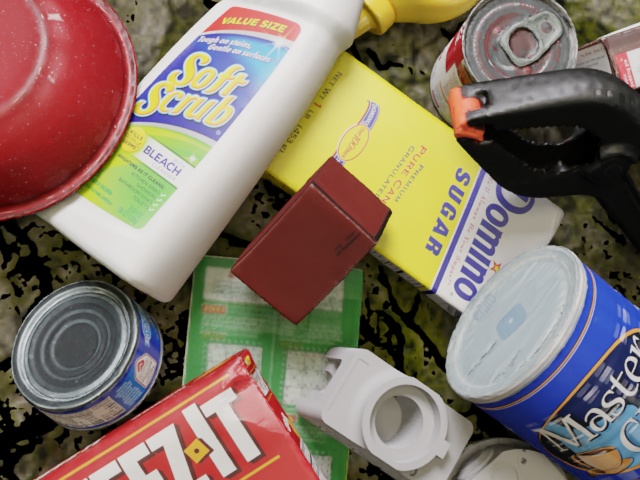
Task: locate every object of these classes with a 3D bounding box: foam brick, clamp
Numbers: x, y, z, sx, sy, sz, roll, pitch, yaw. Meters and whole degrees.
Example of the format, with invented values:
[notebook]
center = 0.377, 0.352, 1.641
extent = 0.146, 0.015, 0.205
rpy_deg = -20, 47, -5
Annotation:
[foam brick]
center = -0.004, 0.001, 0.630
extent = 0.053, 0.051, 0.078
rpy_deg = 42, 115, -5
[clamp]
center = 0.173, -0.059, 0.608
extent = 0.209, 0.165, 0.036
rpy_deg = 14, 50, -26

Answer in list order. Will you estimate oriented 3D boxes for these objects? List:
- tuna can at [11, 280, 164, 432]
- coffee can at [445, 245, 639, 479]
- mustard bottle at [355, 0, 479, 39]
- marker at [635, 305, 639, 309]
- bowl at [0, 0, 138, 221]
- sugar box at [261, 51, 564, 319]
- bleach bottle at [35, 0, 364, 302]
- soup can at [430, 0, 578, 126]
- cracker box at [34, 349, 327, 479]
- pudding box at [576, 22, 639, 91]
[tuna can]
center = -0.138, 0.067, 0.633
extent = 0.086, 0.033, 0.086
rpy_deg = -10, 58, 16
[coffee can]
center = 0.158, 0.084, 0.620
extent = 0.140, 0.103, 0.103
rpy_deg = 37, 82, -19
[mustard bottle]
center = 0.078, -0.197, 0.687
extent = 0.096, 0.058, 0.191
rpy_deg = 45, 83, 2
[marker]
center = 0.187, 0.044, 0.692
extent = 0.121, 0.020, 0.020
rpy_deg = 22, 83, -2
[bowl]
center = -0.189, -0.095, 0.609
extent = 0.162, 0.055, 0.162
rpy_deg = -3, 71, 9
[sugar box]
center = 0.057, -0.030, 0.674
extent = 0.176, 0.048, 0.093
rpy_deg = 35, 85, 1
[bleach bottle]
center = -0.058, -0.091, 0.640
extent = 0.103, 0.068, 0.251
rpy_deg = 33, 85, 26
[soup can]
center = 0.110, -0.106, 0.658
extent = 0.068, 0.102, 0.068
rpy_deg = 0, 84, -5
[cracker box]
center = -0.057, 0.196, 0.616
extent = 0.164, 0.072, 0.214
rpy_deg = -32, 88, -3
[pudding box]
center = 0.197, -0.113, 0.661
extent = 0.090, 0.113, 0.039
rpy_deg = -20, 92, -6
